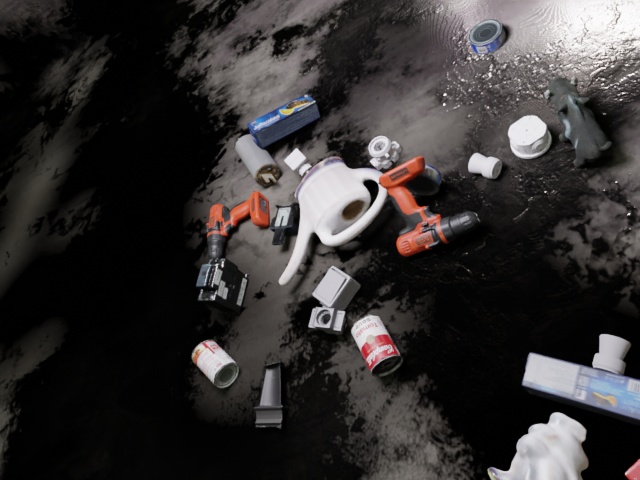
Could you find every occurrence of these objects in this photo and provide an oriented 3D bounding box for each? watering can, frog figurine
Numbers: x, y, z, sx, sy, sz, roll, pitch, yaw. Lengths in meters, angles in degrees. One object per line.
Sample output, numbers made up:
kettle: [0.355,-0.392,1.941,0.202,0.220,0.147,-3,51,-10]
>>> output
watering can: [0.004,-0.062,1.231,0.346,0.102,0.229,-39,48,7]
frog figurine: [0.347,0.342,0.755,0.160,0.121,0.138,-40,81,-5]
